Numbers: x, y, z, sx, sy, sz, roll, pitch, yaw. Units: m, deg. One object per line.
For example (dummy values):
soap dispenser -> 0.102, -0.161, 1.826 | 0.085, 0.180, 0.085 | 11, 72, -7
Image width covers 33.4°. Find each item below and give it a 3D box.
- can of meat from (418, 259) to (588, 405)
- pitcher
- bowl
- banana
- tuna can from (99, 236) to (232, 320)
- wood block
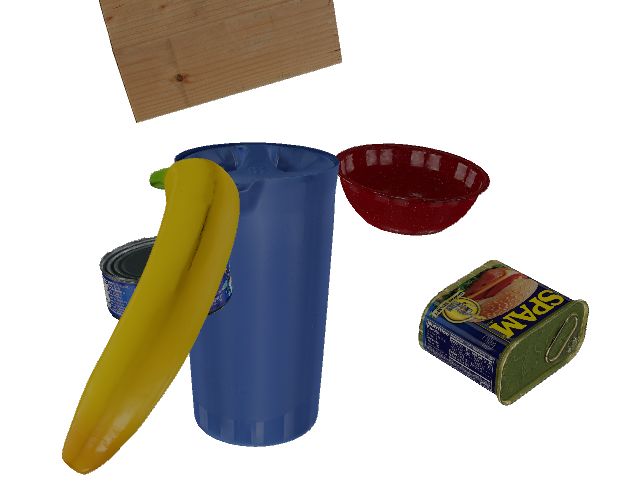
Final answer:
can of meat -> 0.136, 0.065, 0.804 | 0.101, 0.057, 0.084 | -27, 41, -33
pitcher -> -0.049, 0.040, 0.903 | 0.149, 0.243, 0.145 | -6, 19, -22
bowl -> 0.090, -0.048, 1.094 | 0.162, 0.055, 0.162 | 4, 23, -2
banana -> -0.072, 0.019, 0.510 | 0.037, 0.197, 0.070 | 32, -51, -20
tuna can -> -0.101, 0.025, 0.710 | 0.086, 0.034, 0.086 | -4, 20, 1
wood block -> -0.094, -0.199, 1.017 | 0.206, 0.090, 0.091 | -17, -43, -6
